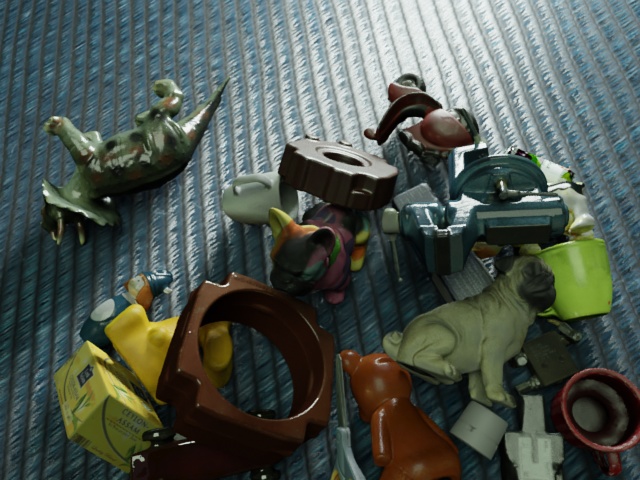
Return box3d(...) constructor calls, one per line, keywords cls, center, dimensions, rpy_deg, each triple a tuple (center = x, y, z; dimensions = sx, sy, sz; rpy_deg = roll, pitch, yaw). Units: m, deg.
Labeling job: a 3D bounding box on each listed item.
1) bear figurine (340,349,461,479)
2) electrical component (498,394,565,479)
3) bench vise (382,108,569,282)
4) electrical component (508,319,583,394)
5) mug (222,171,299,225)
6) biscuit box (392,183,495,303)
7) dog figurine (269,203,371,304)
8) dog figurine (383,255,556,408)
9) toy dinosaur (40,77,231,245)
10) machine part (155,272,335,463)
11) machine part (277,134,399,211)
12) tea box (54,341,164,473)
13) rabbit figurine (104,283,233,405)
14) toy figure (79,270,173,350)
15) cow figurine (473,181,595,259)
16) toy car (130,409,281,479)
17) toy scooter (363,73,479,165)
box3d(cls="bear figurine", center=(0.084, 0.237, 0.671), dimensions=(0.196, 0.120, 0.131), rpy_deg=(52, 126, 49))
box3d(cls="electrical component", center=(0.258, 0.253, 0.660), dimensions=(0.075, 0.047, 0.119), rpy_deg=(-2, 66, 8))
box3d(cls="bench vise", center=(0.194, -0.058, 0.704), dimensions=(0.224, 0.128, 0.241), rpy_deg=(-12, 39, 22))
box3d(cls="electrical component", center=(0.293, 0.149, 0.702), dimensions=(0.102, 0.045, 0.078), rpy_deg=(-17, 63, 1))
box3d(cls="mug", center=(-0.100, -0.064, 0.829), dimensions=(0.107, 0.109, 0.081), rpy_deg=(-8, 70, 20))
box3d(cls="biscuit box", center=(0.176, 0.014, 0.772), dimensions=(0.063, 0.059, 0.203), rpy_deg=(-26, 66, -3))
box3d(cls="dog figurine", center=(-0.001, -0.002, 0.721), dimensions=(0.109, 0.219, 0.191), rpy_deg=(23, 72, 14))
box3d(cls="dog figurine", center=(0.186, 0.089, 0.664), dimensions=(0.172, 0.121, 0.190), rpy_deg=(25, 74, -7))
box3d(cls="toy dinosaur", center=(-0.299, -0.138, 0.887), dimensions=(0.405, 0.131, 0.192), rpy_deg=(-27, 78, -8))
box3d(cls="machine part", center=(-0.087, 0.156, 0.670), dimensions=(0.201, 0.087, 0.201), rpy_deg=(25, 41, -18))
box3d(cls="machine part", center=(0.030, -0.102, 0.793), dimensions=(0.180, 0.179, 0.056), rpy_deg=(24, 114, 18))
box3d(cls="tea box", center=(-0.275, 0.209, 0.692), dimensions=(0.068, 0.098, 0.170), rpy_deg=(-49, 33, -13))
box3d(cls="rabbit figurine", center=(-0.186, 0.132, 0.750), dimensions=(0.162, 0.121, 0.173), rpy_deg=(39, 58, 19))
box3d(cls="toy figure", center=(-0.287, 0.098, 0.807), dimensions=(0.064, 0.057, 0.154), rpy_deg=(40, 76, 16))
box3d(cls="cow figurine", center=(0.288, -0.030, 0.754), dimensions=(0.167, 0.068, 0.098), rpy_deg=(-13, 60, 25))
box3d(cls="toy car", center=(-0.133, 0.265, 0.660), dimensions=(0.202, 0.053, 0.089), rpy_deg=(1, 77, -35))
box3d(cls="toy scooter", center=(0.151, -0.179, 0.854), dimensions=(0.135, 0.075, 0.184), rpy_deg=(-38, 63, -9))
